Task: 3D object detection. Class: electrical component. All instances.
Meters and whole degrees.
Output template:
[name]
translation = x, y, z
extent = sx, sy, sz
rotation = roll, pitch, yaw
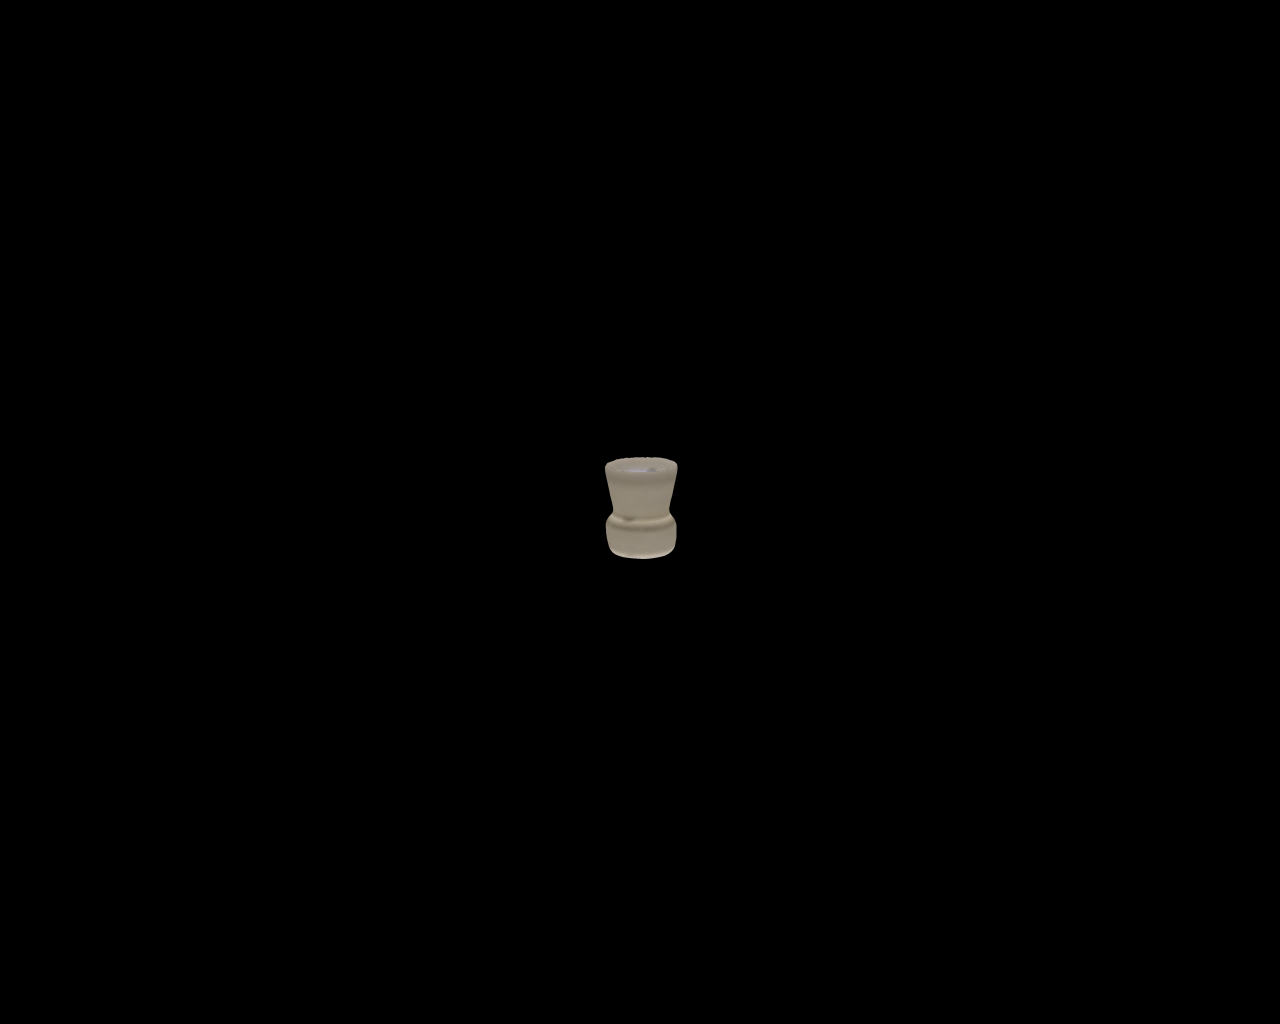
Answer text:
[electrical component]
translation = 0.001, -0.003, 0.650
extent = 0.045, 0.055, 0.045
rotation = 0, 15, 0
